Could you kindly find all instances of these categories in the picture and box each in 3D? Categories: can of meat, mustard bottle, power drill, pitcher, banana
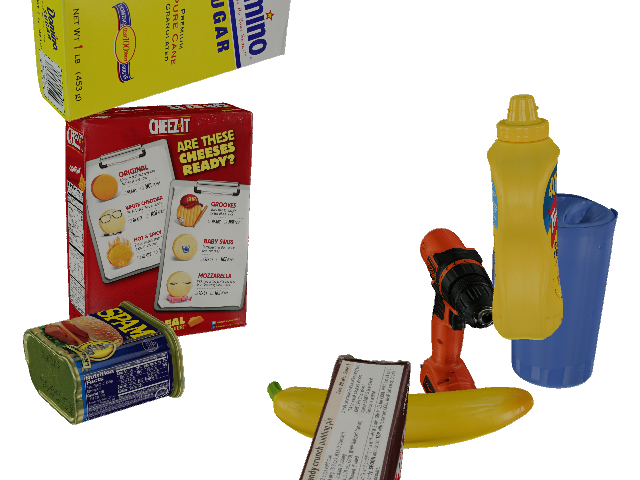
[{"bbox_3d":[-0.163,0.090,0.792,0.083,0.057,0.102,-14,21,-33],"label":"can of meat"},{"bbox_3d":[0.166,-0.022,0.868,0.058,0.191,0.096,0,17,17],"label":"mustard bottle"},{"bbox_3d":[0.149,0.100,1.148,0.057,0.188,0.184,-3,24,-7],"label":"power drill"},{"bbox_3d":[0.303,0.069,1.402,0.149,0.243,0.145,5,21,13],"label":"pitcher"},{"bbox_3d":[0.048,0.119,0.753,0.198,0.037,0.069,2,29,14],"label":"banana"}]

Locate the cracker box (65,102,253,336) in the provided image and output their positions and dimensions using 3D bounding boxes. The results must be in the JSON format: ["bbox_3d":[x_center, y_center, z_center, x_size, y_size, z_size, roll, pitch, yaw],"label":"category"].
[{"bbox_3d":[-0.152,-0.017,0.999,0.163,0.214,0.072,-7,18,-30],"label":"cracker box"}]

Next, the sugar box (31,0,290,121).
[{"bbox_3d":[-0.097,-0.146,0.689,0.175,0.093,0.048,-23,48,-32],"label":"sugar box"}]

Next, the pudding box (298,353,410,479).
[{"bbox_3d":[0.014,0.115,0.464,0.039,0.090,0.113,7,24,6],"label":"pudding box"}]
